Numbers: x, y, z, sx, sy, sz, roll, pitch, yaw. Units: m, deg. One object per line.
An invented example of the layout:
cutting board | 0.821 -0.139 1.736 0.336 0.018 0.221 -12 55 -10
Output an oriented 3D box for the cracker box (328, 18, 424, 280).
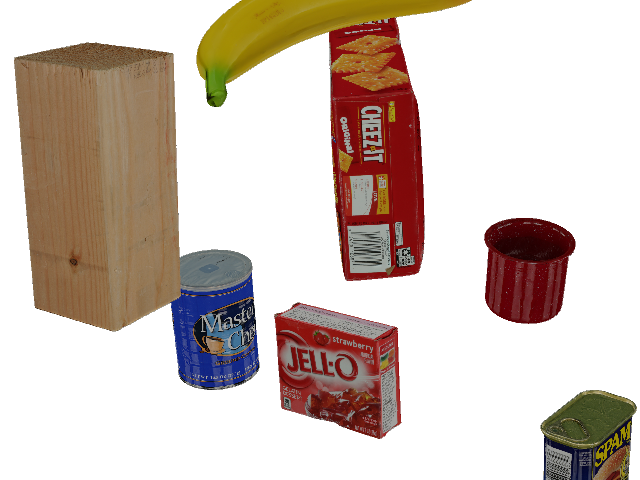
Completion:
cracker box | 0.047 -0.088 0.931 0.072 0.164 0.213 -4 28 3

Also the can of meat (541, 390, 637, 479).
can of meat | 0.247 0.199 0.986 0.058 0.084 0.101 14 26 39

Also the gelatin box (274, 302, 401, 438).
gelatin box | 0.011 0.088 0.731 0.089 0.073 0.030 11 24 36

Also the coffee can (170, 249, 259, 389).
coffee can | -0.129 0.095 1.300 0.103 0.140 0.103 -2 24 1

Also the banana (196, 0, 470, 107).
banana | 0.001 -0.130 0.626 0.197 0.070 0.037 -28 -29 -24

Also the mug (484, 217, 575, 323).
mug | 0.214 0.027 1.128 0.093 0.081 0.117 -5 31 -7

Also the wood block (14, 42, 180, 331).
wood block | -0.175 -0.046 0.851 0.091 0.206 0.090 13 23 28
